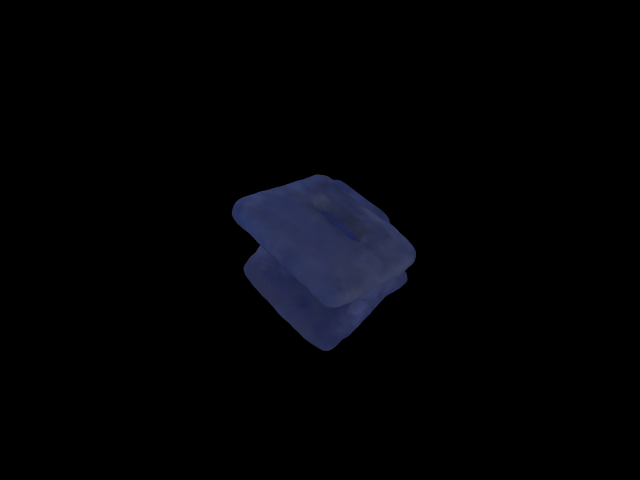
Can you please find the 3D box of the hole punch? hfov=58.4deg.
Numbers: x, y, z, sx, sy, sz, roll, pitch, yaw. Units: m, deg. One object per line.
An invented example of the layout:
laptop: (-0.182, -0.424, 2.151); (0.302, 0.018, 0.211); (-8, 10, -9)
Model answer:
hole punch: (0.004, 0.001, 0.400); (0.101, 0.091, 0.108); (-39, 66, -22)
